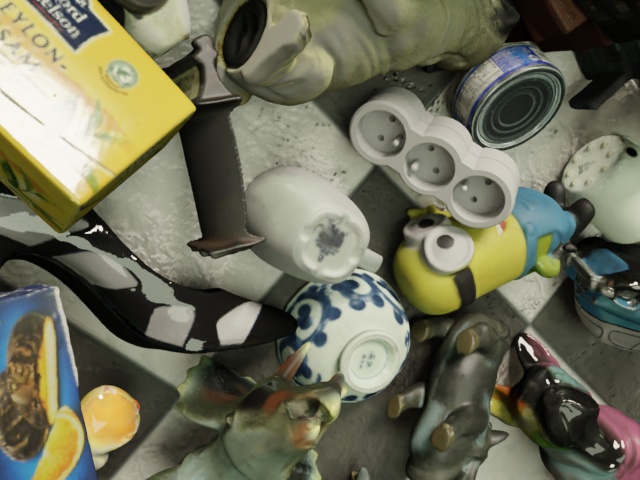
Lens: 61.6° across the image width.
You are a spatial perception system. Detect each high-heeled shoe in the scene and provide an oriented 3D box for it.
[{"bbox_3d":[-0.127,0.005,0.379,0.248,0.086,0.145,6,82,-32],"label":"high-heeled shoe"}]

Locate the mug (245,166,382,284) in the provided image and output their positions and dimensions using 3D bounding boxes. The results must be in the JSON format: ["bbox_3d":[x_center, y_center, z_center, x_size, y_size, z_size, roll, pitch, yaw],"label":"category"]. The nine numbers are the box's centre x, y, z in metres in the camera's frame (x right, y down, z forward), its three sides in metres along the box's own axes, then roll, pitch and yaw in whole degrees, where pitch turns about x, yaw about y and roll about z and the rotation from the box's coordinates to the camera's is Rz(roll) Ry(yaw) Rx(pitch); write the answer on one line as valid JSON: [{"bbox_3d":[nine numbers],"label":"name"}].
[{"bbox_3d":[-0.001,-0.001,0.396,0.109,0.107,0.081,33,91,-22],"label":"mug"}]

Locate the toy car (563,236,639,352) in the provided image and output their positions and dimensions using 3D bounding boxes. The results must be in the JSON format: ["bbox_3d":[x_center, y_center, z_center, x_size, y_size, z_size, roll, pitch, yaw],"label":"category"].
[{"bbox_3d":[0.318,0.063,0.538,0.162,0.109,0.102,5,119,-13],"label":"toy car"}]

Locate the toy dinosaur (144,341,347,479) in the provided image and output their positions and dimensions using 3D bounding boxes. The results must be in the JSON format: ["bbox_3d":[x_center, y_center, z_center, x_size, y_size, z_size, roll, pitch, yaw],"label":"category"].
[{"bbox_3d":[-0.079,0.251,0.420,0.192,0.131,0.404,-30,137,-52],"label":"toy dinosaur"}]

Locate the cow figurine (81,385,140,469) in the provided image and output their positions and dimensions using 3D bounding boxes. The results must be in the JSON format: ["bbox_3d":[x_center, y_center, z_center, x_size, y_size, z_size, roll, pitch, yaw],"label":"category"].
[{"bbox_3d":[-0.205,0.169,0.379,0.167,0.098,0.068,-43,110,-27],"label":"cow figurine"}]

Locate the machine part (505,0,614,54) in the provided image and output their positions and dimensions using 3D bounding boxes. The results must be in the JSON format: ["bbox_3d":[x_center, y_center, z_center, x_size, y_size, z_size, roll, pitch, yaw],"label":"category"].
[{"bbox_3d":[0.205,-0.269,0.420,0.201,0.087,0.201,-41,115,-7],"label":"machine part"}]

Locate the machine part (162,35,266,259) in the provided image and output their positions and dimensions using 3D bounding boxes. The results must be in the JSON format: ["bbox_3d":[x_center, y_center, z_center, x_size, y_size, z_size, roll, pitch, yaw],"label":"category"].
[{"bbox_3d":[-0.078,-0.057,0.364,0.039,0.084,0.138,-16,95,-43],"label":"machine part"}]

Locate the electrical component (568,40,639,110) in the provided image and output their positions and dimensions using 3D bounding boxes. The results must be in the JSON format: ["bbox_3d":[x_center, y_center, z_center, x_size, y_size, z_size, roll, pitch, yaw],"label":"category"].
[{"bbox_3d":[0.265,-0.169,0.475,0.119,0.075,0.047,-37,114,-5],"label":"electrical component"}]

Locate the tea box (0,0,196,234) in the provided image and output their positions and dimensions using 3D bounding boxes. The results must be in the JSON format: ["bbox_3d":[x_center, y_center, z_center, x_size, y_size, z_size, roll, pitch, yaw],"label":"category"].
[{"bbox_3d":[-0.168,-0.099,0.299,0.169,0.068,0.098,45,57,-14],"label":"tea box"}]

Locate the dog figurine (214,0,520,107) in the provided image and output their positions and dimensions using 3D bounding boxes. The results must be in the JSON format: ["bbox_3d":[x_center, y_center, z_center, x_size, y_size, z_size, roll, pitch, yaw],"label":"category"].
[{"bbox_3d":[0.036,-0.142,0.392,0.190,0.121,0.172,16,139,-44],"label":"dog figurine"}]

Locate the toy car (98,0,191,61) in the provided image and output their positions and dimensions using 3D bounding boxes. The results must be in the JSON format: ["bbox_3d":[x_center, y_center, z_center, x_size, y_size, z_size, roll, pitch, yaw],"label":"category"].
[{"bbox_3d":[-0.140,-0.203,0.309,0.056,0.074,0.201,-38,116,-39],"label":"toy car"}]

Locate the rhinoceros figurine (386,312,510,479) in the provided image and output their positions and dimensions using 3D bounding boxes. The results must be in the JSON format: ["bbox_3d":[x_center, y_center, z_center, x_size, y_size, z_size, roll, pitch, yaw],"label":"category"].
[{"bbox_3d":[0.122,0.159,0.494,0.112,0.073,0.190,17,83,-42],"label":"rhinoceros figurine"}]

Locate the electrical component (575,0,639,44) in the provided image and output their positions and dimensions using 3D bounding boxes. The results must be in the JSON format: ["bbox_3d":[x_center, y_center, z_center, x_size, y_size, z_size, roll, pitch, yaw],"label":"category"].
[{"bbox_3d":[0.232,-0.207,0.368,0.134,0.058,0.115,28,94,-24],"label":"electrical component"}]

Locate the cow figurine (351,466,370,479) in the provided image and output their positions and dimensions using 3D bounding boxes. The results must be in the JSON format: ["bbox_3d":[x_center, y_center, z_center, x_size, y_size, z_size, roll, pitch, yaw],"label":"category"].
[{"bbox_3d":[0.073,0.293,0.510,0.195,0.086,0.127,19,102,-21],"label":"cow figurine"}]

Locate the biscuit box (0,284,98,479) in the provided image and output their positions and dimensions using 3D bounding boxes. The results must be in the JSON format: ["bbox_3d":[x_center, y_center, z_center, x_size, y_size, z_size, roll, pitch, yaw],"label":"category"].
[{"bbox_3d":[-0.161,0.129,0.284,0.063,0.059,0.202,-10,94,23],"label":"biscuit box"}]

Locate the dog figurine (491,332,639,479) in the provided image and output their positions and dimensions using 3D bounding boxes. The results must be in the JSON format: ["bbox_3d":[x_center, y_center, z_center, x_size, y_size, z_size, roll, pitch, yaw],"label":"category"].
[{"bbox_3d":[0.259,0.199,0.553,0.108,0.191,0.219,-45,80,-2],"label":"dog figurine"}]

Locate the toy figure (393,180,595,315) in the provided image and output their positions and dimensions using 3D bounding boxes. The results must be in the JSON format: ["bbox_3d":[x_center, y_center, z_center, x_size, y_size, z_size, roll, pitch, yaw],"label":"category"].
[{"bbox_3d":[0.151,0.007,0.471,0.180,0.082,0.089,-17,108,-19],"label":"toy figure"}]
